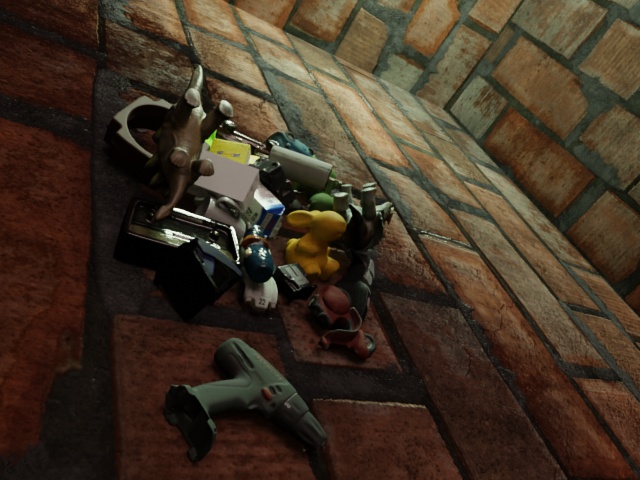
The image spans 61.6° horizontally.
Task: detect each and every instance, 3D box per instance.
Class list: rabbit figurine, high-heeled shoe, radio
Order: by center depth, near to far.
[{"bbox_3d":[-0.275,0.003,1.055,0.229,0.073,0.131,19,32,-26],"label":"radio"},{"bbox_3d":[-0.003,-0.004,1.251,0.122,0.173,0.162,-1,48,-41],"label":"rabbit figurine"},{"bbox_3d":[0.096,0.132,1.288,0.145,0.086,0.249,57,30,-48],"label":"high-heeled shoe"},{"bbox_3d":[0.000,-0.124,1.533,0.159,0.121,0.170,27,42,-32],"label":"rabbit figurine"}]

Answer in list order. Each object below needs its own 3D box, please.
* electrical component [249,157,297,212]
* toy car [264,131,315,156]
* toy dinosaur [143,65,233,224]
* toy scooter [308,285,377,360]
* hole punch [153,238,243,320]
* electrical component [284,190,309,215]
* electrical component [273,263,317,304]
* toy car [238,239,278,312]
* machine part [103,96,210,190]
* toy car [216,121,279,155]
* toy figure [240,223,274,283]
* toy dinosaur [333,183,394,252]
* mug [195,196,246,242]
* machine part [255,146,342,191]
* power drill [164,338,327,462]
[{"bbox_3d":[-0.121,-0.136,1.374,0.058,0.134,0.115,-35,32,-19],"label":"electrical component"},{"bbox_3d":[-0.094,-0.245,1.622,0.161,0.109,0.103,30,49,-32],"label":"toy car"},{"bbox_3d":[-0.278,-0.223,1.100,0.105,0.199,0.471,31,52,-32],"label":"toy dinosaur"},{"bbox_3d":[0.030,0.174,1.116,0.135,0.075,0.184,-3,50,-47],"label":"toy scooter"},{"bbox_3d":[-0.217,0.064,0.969,0.116,0.142,0.092,55,34,8],"label":"hole punch"},{"bbox_3d":[-0.075,-0.101,1.458,0.078,0.045,0.102,12,35,-37],"label":"electrical component"},{"bbox_3d":[-0.071,0.080,1.180,0.075,0.047,0.119,-4,47,-51],"label":"electrical component"},{"bbox_3d":[-0.134,0.070,1.119,0.073,0.056,0.202,19,31,-26],"label":"toy car"},{"bbox_3d":[-0.376,-0.222,1.247,0.201,0.087,0.201,38,40,-10],"label":"machine part"},{"bbox_3d":[-0.210,-0.265,1.524,0.202,0.089,0.053,22,26,-25],"label":"toy car"},{"bbox_3d":[-0.130,0.023,1.083,0.058,0.064,0.155,-19,38,-2],"label":"toy figure"},{"bbox_3d":[0.098,-0.040,1.364,0.131,0.192,0.405,-6,12,16],"label":"toy dinosaur"},{"bbox_3d":[-0.210,-0.044,1.171,0.107,0.109,0.081,33,27,-29],"label":"mug"},{"bbox_3d":[-0.056,-0.191,1.436,0.243,0.079,0.079,18,29,0],"label":"machine part"},{"bbox_3d":[-0.116,0.257,0.824,0.207,0.086,0.232,-13,52,-49],"label":"power drill"}]
